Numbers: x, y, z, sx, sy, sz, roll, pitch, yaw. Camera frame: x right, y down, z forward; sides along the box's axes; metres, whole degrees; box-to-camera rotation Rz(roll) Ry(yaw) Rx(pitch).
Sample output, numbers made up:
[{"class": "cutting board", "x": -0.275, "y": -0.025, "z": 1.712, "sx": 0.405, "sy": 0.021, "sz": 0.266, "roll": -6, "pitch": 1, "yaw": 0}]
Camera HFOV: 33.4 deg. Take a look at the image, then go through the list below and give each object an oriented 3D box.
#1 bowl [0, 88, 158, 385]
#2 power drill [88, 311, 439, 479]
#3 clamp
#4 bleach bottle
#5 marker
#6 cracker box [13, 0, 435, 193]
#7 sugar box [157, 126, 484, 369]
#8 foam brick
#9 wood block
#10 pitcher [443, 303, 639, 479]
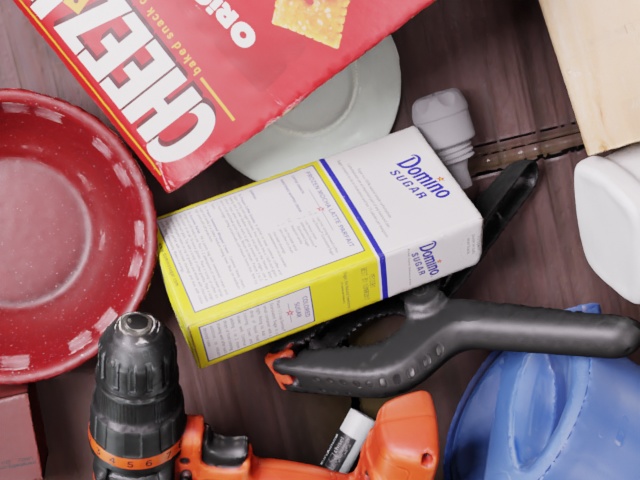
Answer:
[{"class": "bowl", "x": -0.174, "y": -0.003, "z": 0.599, "sx": 0.162, "sy": 0.055, "sz": 0.162, "roll": -1, "pitch": 94, "yaw": -13}, {"class": "power drill", "x": -0.033, "y": 0.116, "z": 0.589, "sx": 0.187, "sy": 0.057, "sz": 0.184, "roll": 5, "pitch": 131, "yaw": -3}, {"class": "clamp", "x": 0.067, "y": 0.032, "z": 0.639, "sx": 0.210, "sy": 0.164, "sz": 0.036, "roll": -19, "pitch": 131, "yaw": 8}, {"class": "bleach bottle", "x": 0.285, "y": -0.059, "z": 0.683, "sx": 0.250, "sy": 0.068, "sz": 0.102, "roll": -29, "pitch": 133, "yaw": -11}, {"class": "marker", "x": -0.002, "y": 0.162, "z": 0.666, "sx": 0.020, "sy": 0.020, "sz": 0.121, "roll": 31, "pitch": 87, "yaw": -13}, {"class": "cracker box", "x": -0.046, "y": -0.150, "z": 0.561, "sx": 0.214, "sy": 0.072, "sz": 0.164, "roll": -33, "pitch": 101, "yaw": 24}, {"class": "sugar box", "x": -0.004, "y": 0.001, "z": 0.619, "sx": 0.176, "sy": 0.093, "sz": 0.048, "roll": -18, "pitch": 137, "yaw": -12}, {"class": "foam brick", "x": -0.198, "y": 0.113, "z": 0.604, "sx": 0.078, "sy": 0.051, "sz": 0.053, "roll": -10, "pitch": 97, "yaw": -12}, {"class": "wood block", "x": 0.175, "y": -0.167, "z": 0.634, "sx": 0.090, "sy": 0.090, "sz": 0.206, "roll": -16, "pitch": 98, "yaw": 23}, {"class": "pitcher", "x": 0.202, "y": 0.167, "z": 0.659, "sx": 0.242, "sy": 0.145, "sz": 0.149, "roll": 31, "pitch": 121, "yaw": -15}]
